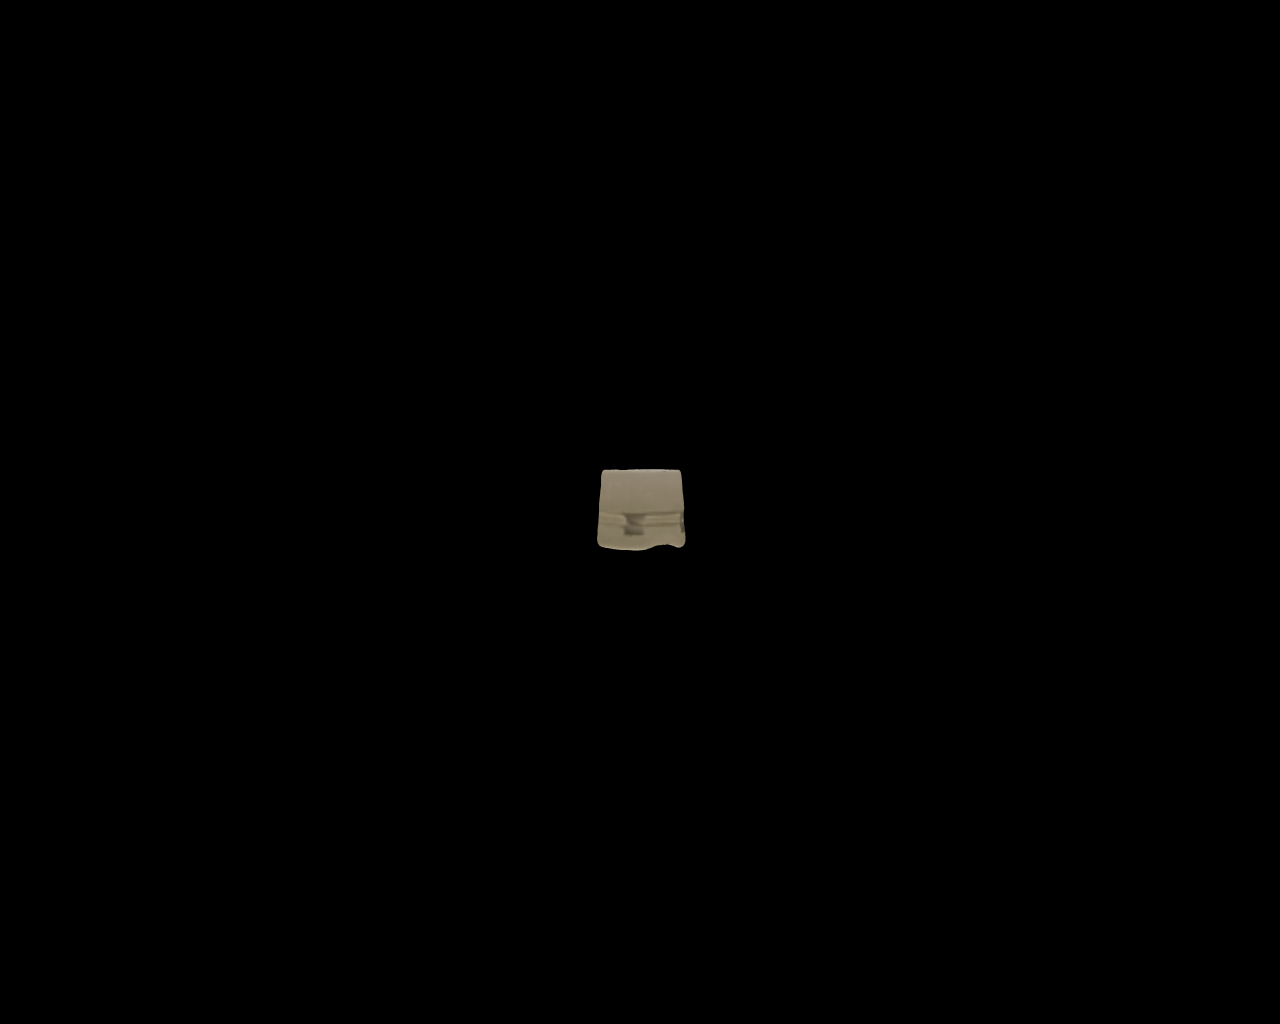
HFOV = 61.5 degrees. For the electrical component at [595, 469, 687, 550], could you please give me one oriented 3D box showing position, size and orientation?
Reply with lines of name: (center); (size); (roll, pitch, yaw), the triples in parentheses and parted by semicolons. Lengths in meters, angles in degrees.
electrical component: (0.001, -0.003, 0.650); (0.055, 0.047, 0.055); (0, 2, 0)
